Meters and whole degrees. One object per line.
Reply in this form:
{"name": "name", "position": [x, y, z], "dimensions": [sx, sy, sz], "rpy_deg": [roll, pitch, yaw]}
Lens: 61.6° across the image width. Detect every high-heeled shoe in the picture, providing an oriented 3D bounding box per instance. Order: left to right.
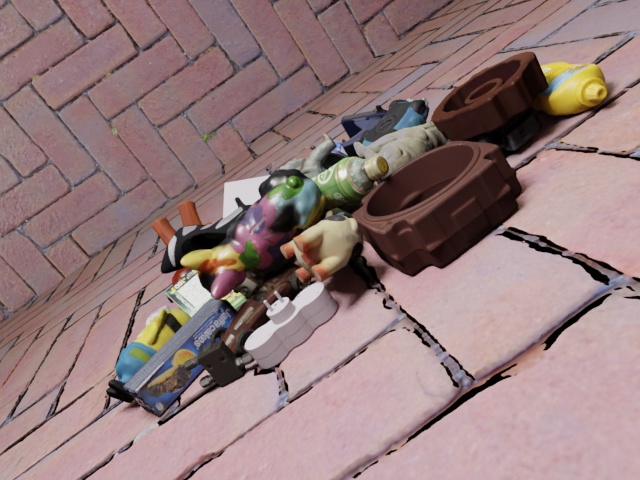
{"name": "high-heeled shoe", "position": [-0.205, 0.016, 1.026], "dimensions": [0.249, 0.086, 0.145], "rpy_deg": [-43, 41, 10]}

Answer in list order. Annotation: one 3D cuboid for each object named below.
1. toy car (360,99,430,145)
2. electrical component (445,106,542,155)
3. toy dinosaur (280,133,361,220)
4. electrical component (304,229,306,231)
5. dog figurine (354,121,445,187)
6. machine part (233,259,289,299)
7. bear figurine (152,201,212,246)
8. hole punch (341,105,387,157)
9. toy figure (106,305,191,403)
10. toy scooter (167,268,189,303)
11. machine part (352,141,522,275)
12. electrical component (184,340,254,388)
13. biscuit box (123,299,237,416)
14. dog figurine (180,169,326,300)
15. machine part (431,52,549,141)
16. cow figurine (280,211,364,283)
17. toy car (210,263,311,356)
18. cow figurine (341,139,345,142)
{"name": "toy car", "position": [0.163, -0.205, 1.079], "dimensions": [0.161, 0.102, 0.109], "rpy_deg": [-52, 34, -15]}
{"name": "electrical component", "position": [0.286, -0.175, 0.873], "dimensions": [0.115, 0.058, 0.134], "rpy_deg": [-40, 19, -8]}
{"name": "toy dinosaur", "position": [-0.008, -0.086, 1.086], "dimensions": [0.192, 0.131, 0.405], "rpy_deg": [-42, 21, 16]}
{"name": "electrical component", "position": [-0.003, -0.002, 0.945], "dimensions": [0.045, 0.078, 0.102], "rpy_deg": [2, -12, -37]}
{"name": "dog figurine", "position": [0.175, -0.148, 0.932], "dimensions": [0.191, 0.121, 0.172], "rpy_deg": [-24, 37, 0]}
{"name": "machine part", "position": [-0.097, 0.031, 1.000], "dimensions": [0.079, 0.079, 0.243], "rpy_deg": [-24, 21, 30]}
{"name": "bear figurine", "position": [-0.274, -0.014, 1.261], "dimensions": [0.120, 0.132, 0.196], "rpy_deg": [-31, -5, 21]}
{"name": "hole punch", "position": [0.111, -0.214, 1.170], "dimensions": [0.116, 0.142, 0.092], "rpy_deg": [-8, 56, 24]}
{"name": "toy figure", "position": [-0.287, 0.195, 0.925], "dimensions": [0.082, 0.089, 0.180], "rpy_deg": [-20, 32, 41]}
{"name": "toy scooter", "position": [-0.266, 0.100, 1.129], "dimensions": [0.184, 0.075, 0.135], "rpy_deg": [-10, 33, 43]}
{"name": "machine part", "position": [0.157, -0.053, 0.758], "dimensions": [0.201, 0.087, 0.201], "rpy_deg": [-37, 17, -4]}
{"name": "electrical component", "position": [-0.140, 0.171, 0.753], "dimensions": [0.094, 0.063, 0.021], "rpy_deg": [-29, 19, 16]}
{"name": "biscuit box", "position": [-0.212, 0.180, 0.859], "dimensions": [0.063, 0.059, 0.203], "rpy_deg": [-9, 32, 53]}
{"name": "dog figurine", "position": [-0.107, -0.002, 0.844], "dimensions": [0.219, 0.108, 0.191], "rpy_deg": [-38, -12, -41]}
{"name": "machine part", "position": [0.265, -0.222, 0.849], "dimensions": [0.179, 0.056, 0.179], "rpy_deg": [-32, 19, 12]}
{"name": "cow figurine", "position": [0.012, 0.005, 0.799], "dimensions": [0.127, 0.085, 0.195], "rpy_deg": [-30, 0, -14]}
{"name": "toy car", "position": [-0.095, 0.108, 0.846], "dimensions": [0.089, 0.053, 0.202], "rpy_deg": [-2, 36, 47]}
{"name": "cow figurine", "position": [0.099, -0.237, 1.334], "dimensions": [0.167, 0.068, 0.098], "rpy_deg": [-29, 25, 20]}
